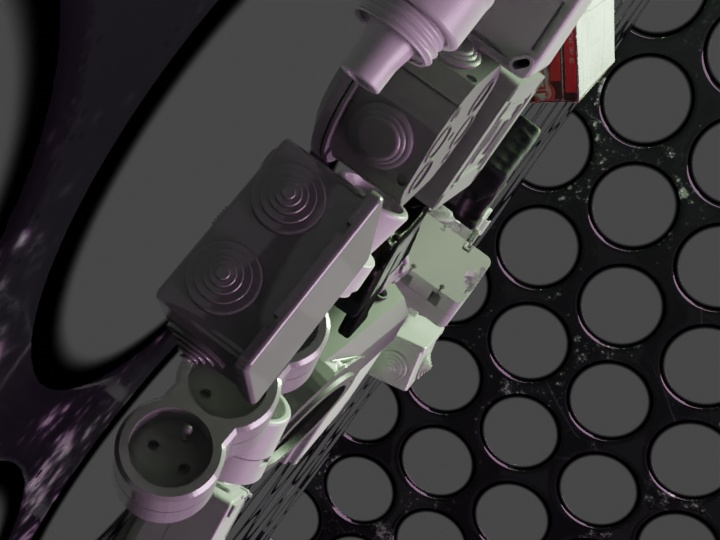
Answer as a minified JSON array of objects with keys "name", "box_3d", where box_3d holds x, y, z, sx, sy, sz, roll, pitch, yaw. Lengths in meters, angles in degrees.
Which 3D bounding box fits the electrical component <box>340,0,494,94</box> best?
[{"name":"electrical component","box_3d":[0.018,-0.093,0.386,0.062,0.043,0.043,-52,173,-1]}]

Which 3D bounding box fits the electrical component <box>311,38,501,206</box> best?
[{"name":"electrical component","box_3d":[0.019,-0.072,0.464,0.080,0.051,0.080,-53,173,-9]}]

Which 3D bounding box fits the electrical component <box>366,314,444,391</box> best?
[{"name":"electrical component","box_3d":[0.023,0.066,1.004,0.048,0.100,0.100,-69,170,15]}]

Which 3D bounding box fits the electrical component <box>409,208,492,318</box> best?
[{"name":"electrical component","box_3d":[0.064,-0.021,0.989,0.121,0.063,0.079,-57,173,25]}]

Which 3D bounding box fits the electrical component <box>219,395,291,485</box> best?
[{"name":"electrical component","box_3d":[-0.075,0.097,0.668,0.047,0.055,0.055,-60,172,20]}]

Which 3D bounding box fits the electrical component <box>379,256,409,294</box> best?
[{"name":"electrical component","box_3d":[0.000,0.000,0.738,0.062,0.048,0.048,-42,168,-31]}]

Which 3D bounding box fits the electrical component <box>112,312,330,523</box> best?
[{"name":"electrical component","box_3d":[-0.072,0.071,0.555,0.138,0.052,0.073,-50,173,-30]}]

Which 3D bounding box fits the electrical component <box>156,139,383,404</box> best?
[{"name":"electrical component","box_3d":[-0.038,0.002,0.453,0.099,0.048,0.099,-52,173,-15]}]

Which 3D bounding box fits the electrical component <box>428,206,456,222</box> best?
[{"name":"electrical component","box_3d":[0.074,-0.070,0.894,0.066,0.048,0.055,-52,166,-17]}]

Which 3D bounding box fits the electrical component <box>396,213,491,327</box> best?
[{"name":"electrical component","box_3d":[0.046,-0.005,0.830,0.050,0.089,0.055,-50,173,-28]}]

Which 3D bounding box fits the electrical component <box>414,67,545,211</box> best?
[{"name":"electrical component","box_3d":[0.046,-0.084,0.561,0.078,0.057,0.113,-56,173,20]}]

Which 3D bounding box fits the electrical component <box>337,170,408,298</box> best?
[{"name":"electrical component","box_3d":[-0.007,-0.019,0.578,0.055,0.045,0.045,-56,173,17]}]

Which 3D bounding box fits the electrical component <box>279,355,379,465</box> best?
[{"name":"electrical component","box_3d":[-0.035,0.090,0.901,0.108,0.056,0.109,-58,172,33]}]

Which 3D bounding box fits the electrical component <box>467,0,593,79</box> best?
[{"name":"electrical component","box_3d":[0.081,-0.143,0.482,0.096,0.062,0.061,-57,173,25]}]

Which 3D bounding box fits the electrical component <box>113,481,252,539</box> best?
[{"name":"electrical component","box_3d":[-0.118,0.165,0.712,0.096,0.061,0.062,-62,174,-2]}]
